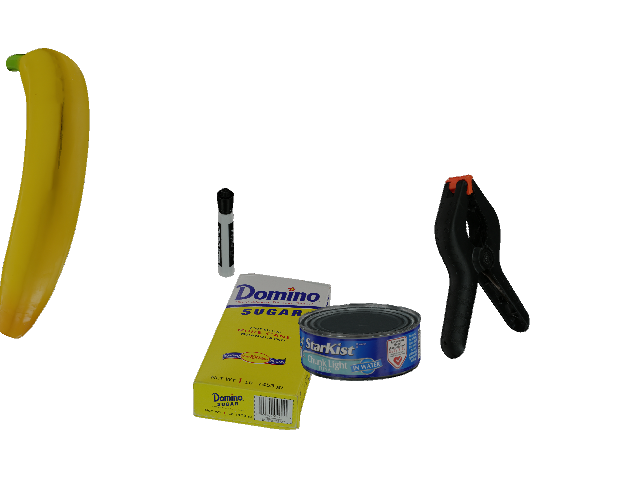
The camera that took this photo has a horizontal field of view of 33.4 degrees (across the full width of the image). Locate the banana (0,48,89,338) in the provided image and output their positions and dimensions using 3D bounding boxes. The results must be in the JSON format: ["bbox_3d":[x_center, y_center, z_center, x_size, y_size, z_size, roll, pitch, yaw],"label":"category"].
[{"bbox_3d":[-0.162,-0.042,0.630,0.037,0.198,0.070,14,-33,-31],"label":"banana"}]

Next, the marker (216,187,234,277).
[{"bbox_3d":[-0.106,-0.009,1.195,0.020,0.121,0.020,2,41,-2],"label":"marker"}]

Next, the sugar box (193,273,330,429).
[{"bbox_3d":[-0.049,0.095,0.970,0.093,0.048,0.176,7,34,6],"label":"sugar box"}]

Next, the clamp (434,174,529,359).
[{"bbox_3d":[0.140,0.027,1.016,0.039,0.171,0.120,-12,10,43],"label":"clamp"}]

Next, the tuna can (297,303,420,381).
[{"bbox_3d":[0.027,0.070,0.746,0.086,0.034,0.086,-2,10,0],"label":"tuna can"}]
